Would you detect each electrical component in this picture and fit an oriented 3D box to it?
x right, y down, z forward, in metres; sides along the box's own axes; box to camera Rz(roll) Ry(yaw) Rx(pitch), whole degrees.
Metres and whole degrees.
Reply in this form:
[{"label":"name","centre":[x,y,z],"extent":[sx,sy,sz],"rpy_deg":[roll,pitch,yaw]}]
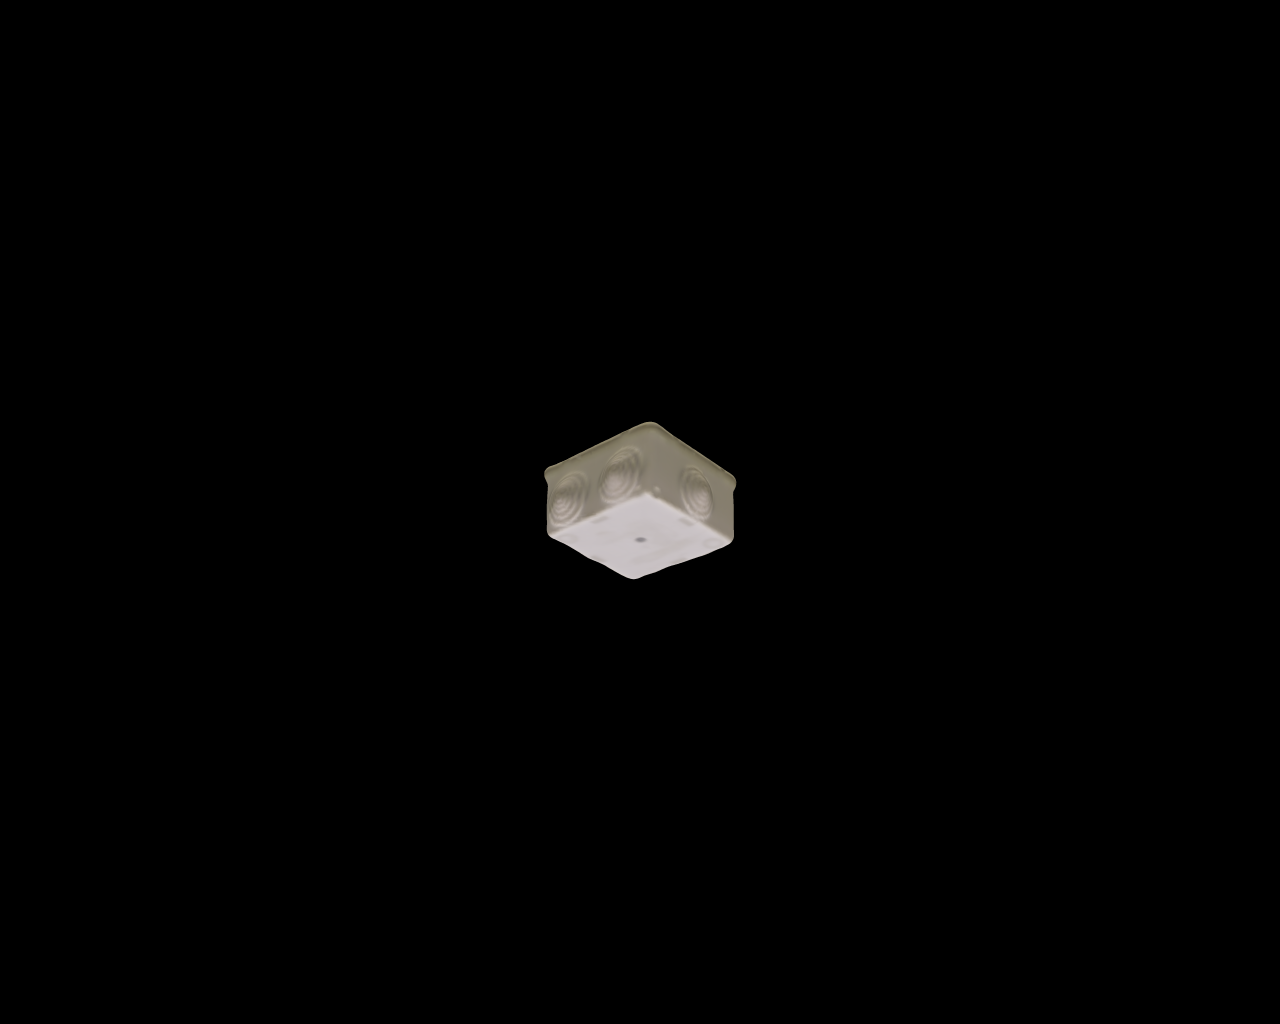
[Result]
[{"label":"electrical component","centre":[0.001,-0.003,0.650],"extent":[0.099,0.048,0.099],"rpy_deg":[-22,-36,34]}]
